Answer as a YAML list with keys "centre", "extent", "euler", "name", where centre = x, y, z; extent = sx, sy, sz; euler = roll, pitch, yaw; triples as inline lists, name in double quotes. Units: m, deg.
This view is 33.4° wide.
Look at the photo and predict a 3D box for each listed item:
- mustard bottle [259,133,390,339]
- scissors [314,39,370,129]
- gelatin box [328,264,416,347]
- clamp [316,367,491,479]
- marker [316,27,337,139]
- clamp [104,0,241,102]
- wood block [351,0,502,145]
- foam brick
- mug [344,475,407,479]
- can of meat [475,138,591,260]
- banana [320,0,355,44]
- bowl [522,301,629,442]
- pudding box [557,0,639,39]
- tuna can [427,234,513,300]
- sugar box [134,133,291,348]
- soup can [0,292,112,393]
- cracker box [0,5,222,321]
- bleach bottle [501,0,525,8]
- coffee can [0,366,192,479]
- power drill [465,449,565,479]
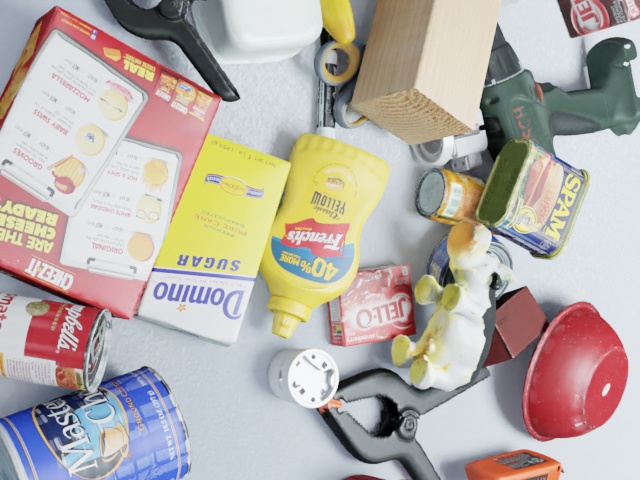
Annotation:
- centre: [-0.007, 0.001, 1.012]
  extent: [0.096, 0.058, 0.191]
  euler: [20, 78, -5]
  name: "mustard bottle"
- centre: [0.055, -0.202, 1.072]
  extent: [0.096, 0.016, 0.201]
  euler: [42, 62, -32]
  name: "scissors"
- centre: [0.052, 0.064, 1.064]
  extent: [0.089, 0.030, 0.073]
  euler: [-6, 91, -30]
  name: "gelatin box"
- centre: [0.082, 0.194, 1.073]
  extent: [0.209, 0.036, 0.164]
  euler: [13, 81, -33]
  name: "clamp"
- centre: [0.008, -0.155, 1.054]
  extent: [0.020, 0.020, 0.121]
  euler: [4, 86, -30]
  name: "marker"
- centre: [-0.124, -0.195, 0.936]
  extent: [0.171, 0.039, 0.120]
  euler: [16, 94, 4]
  name: "clamp"
- centre: [0.111, -0.210, 1.050]
  extent: [0.090, 0.090, 0.206]
  euler: [28, 68, -36]
  name: "wood block"
- centre: [0.192, 0.091, 1.120]
  extent: [0.078, 0.051, 0.053]
  euler: [-30, 92, -42]
  name: "foam brick"
- centre: [0.061, 0.282, 1.030]
  extent: [0.093, 0.082, 0.117]
  euler: [-40, 107, -26]
  name: "mug"
- centre: [0.215, -0.043, 1.082]
  extent: [0.083, 0.058, 0.102]
  euler: [26, 82, -26]
  name: "can of meat"
- centre: [0.018, -0.287, 1.042]
  extent: [0.037, 0.070, 0.198]
  euler: [44, 57, -68]
  name: "banana"
- centre: [0.285, 0.151, 1.150]
  extent: [0.161, 0.055, 0.162]
  euler: [-20, 119, -42]
  name: "bowl"
- centre: [0.304, -0.290, 1.192]
  extent: [0.039, 0.090, 0.113]
  euler: [-27, 101, -30]
  name: "pudding box"
- centre: [0.156, 0.031, 1.103]
  extent: [0.086, 0.034, 0.086]
  euler: [-10, 119, -18]
  name: "tuna can"
- centre: [-0.096, 0.000, 0.961]
  extent: [0.093, 0.048, 0.176]
  euler: [18, 75, -11]
  name: "sugar box"
- centre: [-0.225, 0.081, 0.856]
  extent: [0.102, 0.068, 0.068]
  euler: [9, 82, 3]
  name: "soup can"
- centre: [-0.200, -0.061, 0.899]
  extent: [0.164, 0.072, 0.213]
  euler: [27, 76, -26]
  name: "cracker box"
- centre: [0.234, -0.380, 1.173]
  extent: [0.102, 0.068, 0.250]
  euler: [38, 68, -23]
  name: "bleach bottle"
- centre: [-0.191, 0.174, 0.876]
  extent: [0.140, 0.103, 0.103]
  euler: [-18, 97, -30]
  name: "coffee can"
- centre: [0.186, 0.320, 1.103]
  extent: [0.184, 0.057, 0.188]
  euler: [-6, 102, -37]
  name: "power drill"
